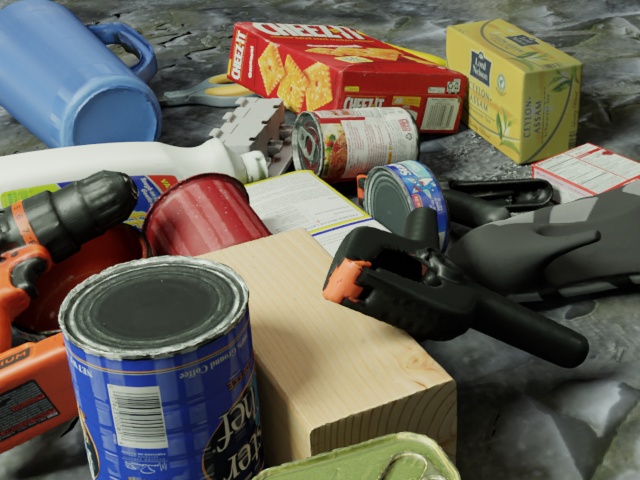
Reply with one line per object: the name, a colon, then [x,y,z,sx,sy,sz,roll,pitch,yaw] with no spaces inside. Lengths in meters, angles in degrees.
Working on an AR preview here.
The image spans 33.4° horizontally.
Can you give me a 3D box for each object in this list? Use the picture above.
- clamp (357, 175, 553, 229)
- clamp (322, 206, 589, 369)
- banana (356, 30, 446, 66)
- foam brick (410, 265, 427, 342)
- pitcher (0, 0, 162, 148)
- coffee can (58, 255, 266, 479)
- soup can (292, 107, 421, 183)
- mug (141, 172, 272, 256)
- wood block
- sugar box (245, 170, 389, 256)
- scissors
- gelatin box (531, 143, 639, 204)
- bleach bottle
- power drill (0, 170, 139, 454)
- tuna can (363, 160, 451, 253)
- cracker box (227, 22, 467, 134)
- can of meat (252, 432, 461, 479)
clamp: [0.106,-0.033,0.917,0.172,0.039,0.120,2,11,21]
clamp: [0.079,0.033,0.671,0.165,0.036,0.209,39,20,23]
banana: [0.080,-0.221,1.284,0.069,0.037,0.198,-4,23,-44]
foam brick: [0.042,0.047,0.770,0.078,0.051,0.053,-18,31,-25]
pitcher: [-0.251,-0.161,1.115,0.144,0.149,0.243,22,11,-42]
coffee can: [-0.085,0.094,0.603,0.103,0.140,0.103,-3,28,1]
soup can: [0.033,-0.088,0.988,0.102,0.068,0.069,-6,27,-24]
mug: [-0.086,0.017,0.807,0.117,0.093,0.082,-42,51,5]
wood block: [-0.005,0.082,0.670,0.090,0.090,0.206,-15,31,-20]
sugar box: [-0.006,0.001,0.868,0.093,0.048,0.176,-17,34,-22]
scissors: [-0.160,-0.171,1.238,0.202,0.016,0.096,-1,27,5]
gelatin box: [0.244,-0.052,0.951,0.073,0.030,0.089,-22,33,-28]
bleach bottle: [-0.168,-0.044,0.909,0.250,0.102,0.068,-14,30,-16]
power drill: [-0.190,0.041,0.697,0.184,0.057,0.188,-28,39,-1]
tuna can: [0.069,-0.020,0.855,0.033,0.086,0.086,-14,30,-22]
cracker box: [0.025,-0.174,1.126,0.163,0.072,0.214,-4,25,-34]
can of meat: [0.019,0.155,0.537,0.102,0.084,0.057,-13,29,-16]
